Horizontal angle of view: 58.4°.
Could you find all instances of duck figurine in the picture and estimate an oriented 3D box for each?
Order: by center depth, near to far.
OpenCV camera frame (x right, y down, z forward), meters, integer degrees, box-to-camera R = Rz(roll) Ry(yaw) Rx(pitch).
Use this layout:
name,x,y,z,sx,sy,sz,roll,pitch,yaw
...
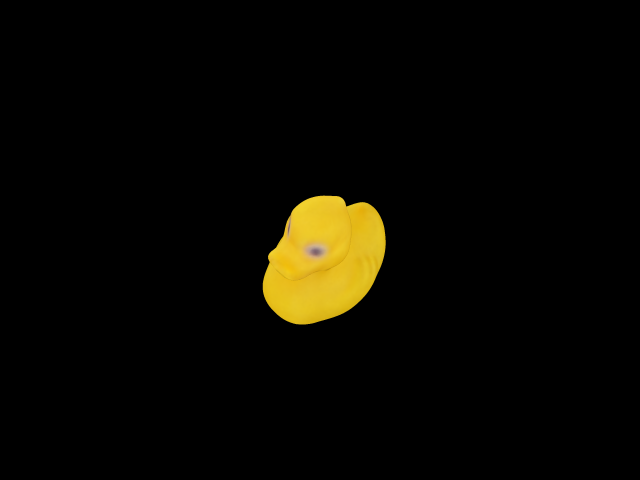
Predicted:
name,x,y,z,sx,sy,sz,roll,pitch,yaw
duck figurine,0.004,0.001,0.400,0.105,0.086,0.077,-39,65,-22
